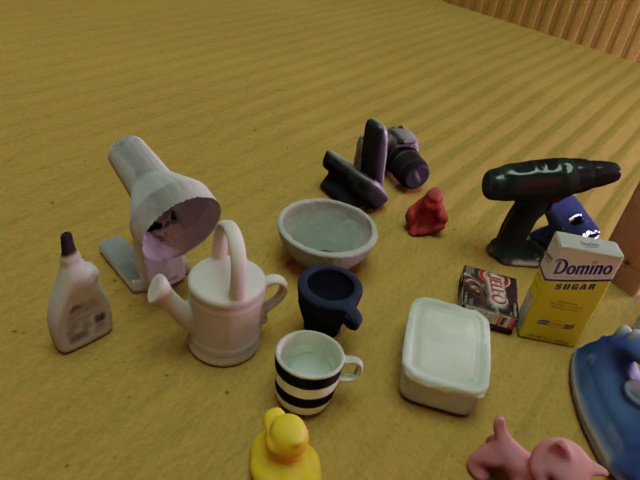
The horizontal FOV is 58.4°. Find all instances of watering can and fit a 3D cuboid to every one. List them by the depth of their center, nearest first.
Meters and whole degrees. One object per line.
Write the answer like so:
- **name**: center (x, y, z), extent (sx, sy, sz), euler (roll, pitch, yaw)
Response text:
- **watering can**: center (-0.127, 0.065, 0.737), extent (0.173, 0.194, 0.100), euler (-24, 47, -38)

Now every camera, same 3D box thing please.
- **camera**: center (0.163, -0.175, 1.216), extent (0.143, 0.101, 0.136), euler (-6, 39, -21)

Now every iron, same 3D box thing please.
- **iron**: center (0.411, 0.195, 0.735), extent (0.119, 0.141, 0.258), euler (3, 36, -10)

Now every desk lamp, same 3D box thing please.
- **desk lamp**: center (-0.241, -0.028, 0.820), extent (0.118, 0.213, 0.202), euler (-24, 47, -37)

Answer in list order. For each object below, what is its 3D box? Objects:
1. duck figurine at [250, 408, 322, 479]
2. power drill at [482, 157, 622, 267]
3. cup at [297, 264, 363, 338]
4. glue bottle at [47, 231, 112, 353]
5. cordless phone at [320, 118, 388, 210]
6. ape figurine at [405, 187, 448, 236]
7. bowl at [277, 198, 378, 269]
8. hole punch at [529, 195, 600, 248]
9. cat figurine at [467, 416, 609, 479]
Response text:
- **duck figurine**: center (-0.034, 0.232, 0.625), extent (0.078, 0.086, 0.104), euler (-13, 42, -28)
- **power drill**: center (0.388, -0.055, 1.014), extent (0.230, 0.208, 0.075), euler (4, 36, -9)
- **cup**: center (0.017, 0.103, 0.805), extent (0.092, 0.095, 0.117), euler (-16, 43, -31)
- **glue bottle**: center (-0.306, 0.061, 0.718), extent (0.037, 0.173, 0.078), euler (34, 42, 30)
- **cordless phone**: center (0.075, -0.161, 1.103), extent (0.094, 0.185, 0.147), euler (-21, 46, -36)
- **ape figurine**: center (0.205, -0.057, 1.072), extent (0.077, 0.092, 0.076), euler (22, 37, 16)
- **bowl**: center (0.009, 0.003, 0.957), extent (0.167, 0.075, 0.167), euler (7, 36, -5)
- **hole punch**: center (0.478, -0.027, 1.098), extent (0.109, 0.091, 0.100), euler (-19, 45, -34)
- **cat figurine**: center (0.244, 0.248, 0.643), extent (0.127, 0.118, 0.067), euler (33, 42, 29)
